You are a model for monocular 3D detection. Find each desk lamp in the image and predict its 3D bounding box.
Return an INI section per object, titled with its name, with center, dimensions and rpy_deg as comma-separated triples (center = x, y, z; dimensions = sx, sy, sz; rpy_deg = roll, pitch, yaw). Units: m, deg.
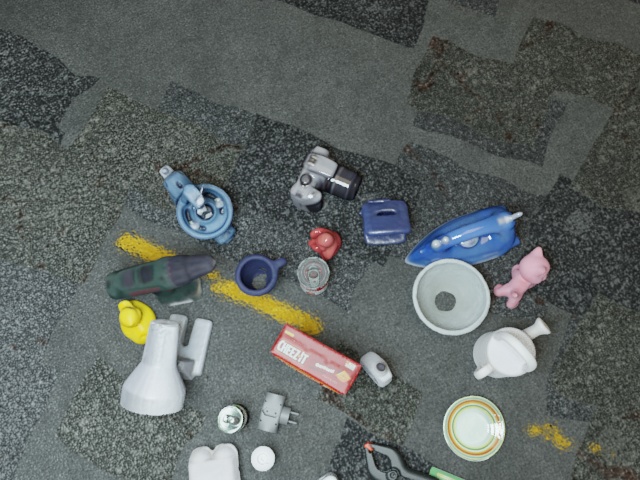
[desk lamp]
center = -0.308, 0.244, 1.157
dimensions = 0.118, 0.213, 0.203
rpy_deg = 9, 76, 3

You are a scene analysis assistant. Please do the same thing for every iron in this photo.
[iron]
center = 0.316, -0.005, 1.255
dimensions = 0.258, 0.141, 0.118
rpy_deg = -19, 77, -4

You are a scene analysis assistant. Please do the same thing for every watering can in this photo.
[watering can]
center = 0.390, 0.224, 1.172
dimensions = 0.101, 0.194, 0.173
rpy_deg = 31, 78, 8

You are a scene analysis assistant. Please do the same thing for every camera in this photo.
[camera]
center = 0.018, -0.131, 1.307
dimensions = 0.136, 0.101, 0.143
rpy_deg = 23, 77, 6

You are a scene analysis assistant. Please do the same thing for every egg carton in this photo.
[egg carton]
center = -0.214, 0.497, 1.169
dimensions = 0.107, 0.069, 0.150
rpy_deg = -9, 76, -2

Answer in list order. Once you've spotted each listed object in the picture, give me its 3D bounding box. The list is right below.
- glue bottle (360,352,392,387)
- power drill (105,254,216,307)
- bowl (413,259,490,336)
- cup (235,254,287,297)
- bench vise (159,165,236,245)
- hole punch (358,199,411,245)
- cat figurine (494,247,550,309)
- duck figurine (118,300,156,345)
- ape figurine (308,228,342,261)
[glue bottle]
center = 0.120, 0.264, 1.173
dimensions = 0.037, 0.173, 0.078
rpy_deg = -38, 79, -8
[power drill]
center = -0.314, 0.083, 1.199
dimensions = 0.229, 0.208, 0.075
rpy_deg = -12, 76, -3
[bowl]
center = 0.281, 0.129, 1.257
dimensions = 0.167, 0.075, 0.167
rpy_deg = 0, 76, 0
[cup]
center = -0.124, 0.077, 1.259
dimensions = 0.118, 0.095, 0.091
rpy_deg = -29, 78, -7
[bench vise]
center = -0.283, -0.083, 1.234
dimensions = 0.207, 0.220, 0.121
rpy_deg = 27, 78, 7
[hole punch]
center = 0.145, -0.046, 1.291
dimensions = 0.108, 0.091, 0.101
rpy_deg = -4, 76, -1
[cat figurine]
center = 0.449, 0.081, 1.246
dimensions = 0.067, 0.118, 0.128
rpy_deg = 40, 79, 9
[duck figurine]
center = -0.402, 0.175, 1.240
dimensions = 0.077, 0.086, 0.104
rpy_deg = -30, 78, -7
[ape figurine]
center = 0.012, 0.005, 1.278
dimensions = 0.076, 0.092, 0.078
rpy_deg = -8, 76, -2
